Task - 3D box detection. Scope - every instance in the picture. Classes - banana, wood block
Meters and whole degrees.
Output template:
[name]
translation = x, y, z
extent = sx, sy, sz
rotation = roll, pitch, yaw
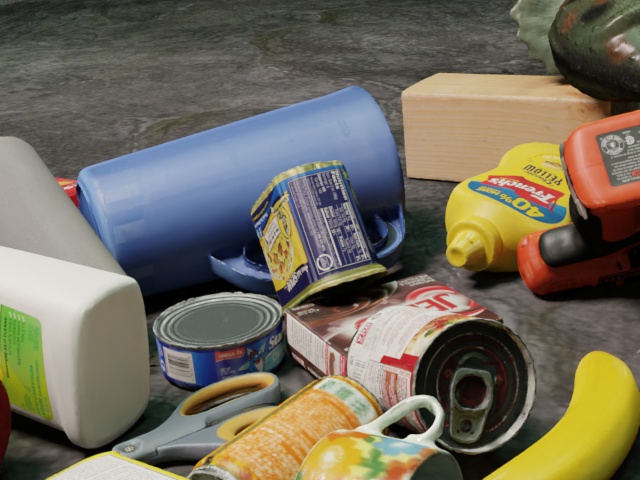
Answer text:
[banana]
translation = 0.125, 0.103, 0.551
extent = 0.070, 0.037, 0.197
rotation = 12, 27, 39
[wood block]
translation = 0.191, -0.106, 1.025
extent = 0.206, 0.091, 0.090
rotation = 7, 23, 31

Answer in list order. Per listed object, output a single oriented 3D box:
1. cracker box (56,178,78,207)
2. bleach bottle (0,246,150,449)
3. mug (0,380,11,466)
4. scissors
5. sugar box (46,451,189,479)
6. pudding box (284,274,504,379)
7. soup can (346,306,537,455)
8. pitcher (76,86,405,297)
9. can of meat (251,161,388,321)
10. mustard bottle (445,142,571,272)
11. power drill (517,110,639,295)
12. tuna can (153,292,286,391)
[cracker box]
translation = -0.310, -0.008, 0.922
extent = 0.214, 0.072, 0.163
rotation = 10, 25, 38
[bleach bottle]
translation = -0.226, 0.049, 0.669
extent = 0.251, 0.102, 0.068
rotation = 11, 22, 27
[mug]
translation = -0.227, 0.110, 0.571
extent = 0.082, 0.093, 0.117
rotation = 8, 49, 20
[scissors]
translation = -0.086, 0.122, 0.587
extent = 0.096, 0.016, 0.201
rotation = 13, 27, 42
[sugar box]
translation = -0.078, 0.142, 0.456
extent = 0.093, 0.048, 0.177
rotation = -23, 19, -37
[pudding box]
translation = 0.046, 0.062, 0.681
extent = 0.113, 0.039, 0.090
rotation = -15, 22, -24
[soup can]
translation = 0.061, 0.072, 0.575
extent = 0.068, 0.068, 0.102
rotation = -12, 5, -18
[pitcher]
translation = -0.059, -0.026, 0.844
extent = 0.242, 0.145, 0.149
rotation = -16, 7, -17
[can of meat]
translation = -0.005, 0.001, 0.736
extent = 0.057, 0.084, 0.102
rotation = -15, -12, -22
[mustard bottle]
translation = 0.154, -0.021, 0.842
extent = 0.096, 0.058, 0.191
rotation = 29, 36, 25
[power drill]
translation = 0.223, -0.024, 0.697
extent = 0.184, 0.057, 0.187
rotation = -15, -23, 3
[tuna can]
translation = -0.065, 0.066, 0.707
extent = 0.086, 0.034, 0.086
rotation = -5, 20, 2
